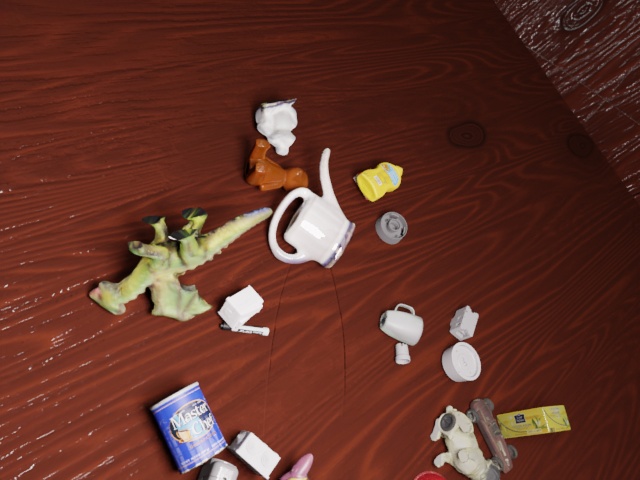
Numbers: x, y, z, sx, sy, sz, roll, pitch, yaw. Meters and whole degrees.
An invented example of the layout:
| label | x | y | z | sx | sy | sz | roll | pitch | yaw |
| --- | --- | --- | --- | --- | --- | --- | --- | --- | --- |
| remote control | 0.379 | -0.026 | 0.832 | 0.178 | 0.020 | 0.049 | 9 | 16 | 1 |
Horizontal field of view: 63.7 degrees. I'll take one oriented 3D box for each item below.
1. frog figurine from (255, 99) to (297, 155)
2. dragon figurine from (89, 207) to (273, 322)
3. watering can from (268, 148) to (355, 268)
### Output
| label | x | y | z | sx | sy | sz | roll | pitch | yaw |
| --- | --- | --- | --- | --- | --- | --- | --- | --- | --- |
| frog figurine | -0.125 | -0.338 | 1.553 | 0.139 | 0.123 | 0.157 | -30 | 118 | -48 |
| dragon figurine | -0.295 | 0.065 | 1.144 | 0.412 | 0.238 | 0.124 | -10 | 29 | -22 |
| watering can | 0.004 | -0.072 | 1.429 | 0.223 | 0.103 | 0.352 | 36 | 71 | -12 |
